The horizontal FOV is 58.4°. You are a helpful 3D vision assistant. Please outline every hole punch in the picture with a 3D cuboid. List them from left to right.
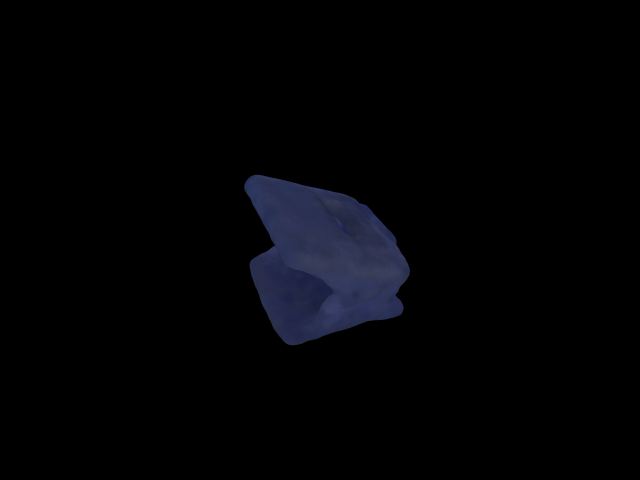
[{"bbox_3d":[0.004,0.001,0.400,0.101,0.091,0.108,-14,40,-17],"label":"hole punch"}]
